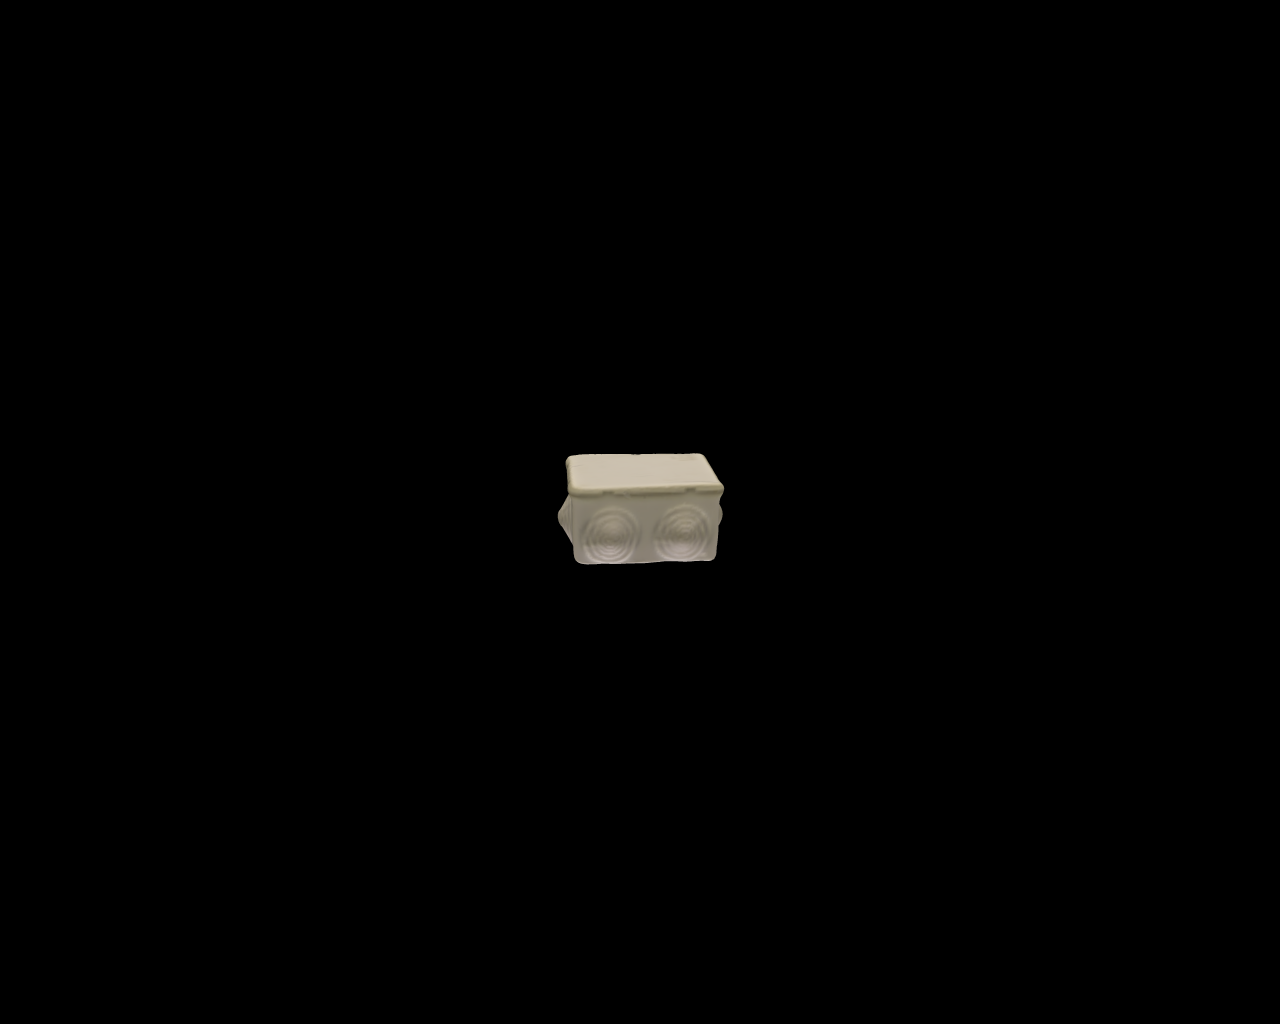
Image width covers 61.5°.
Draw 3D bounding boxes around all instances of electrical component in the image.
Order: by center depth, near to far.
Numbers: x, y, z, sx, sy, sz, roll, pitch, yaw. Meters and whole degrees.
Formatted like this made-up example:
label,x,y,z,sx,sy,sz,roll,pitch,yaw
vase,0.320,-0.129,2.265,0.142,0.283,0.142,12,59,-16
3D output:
label,x,y,z,sx,sy,sz,roll,pitch,yaw
electrical component,0.001,-0.003,0.650,0.100,0.048,0.100,-1,16,-5
